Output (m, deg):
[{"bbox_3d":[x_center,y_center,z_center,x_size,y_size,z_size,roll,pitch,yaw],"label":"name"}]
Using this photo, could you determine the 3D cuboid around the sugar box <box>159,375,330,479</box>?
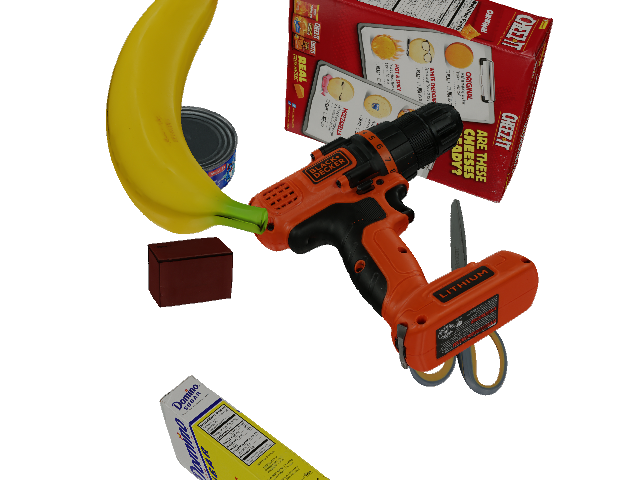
[{"bbox_3d":[-0.060,0.197,0.907,0.176,0.093,0.048,27,52,34],"label":"sugar box"}]

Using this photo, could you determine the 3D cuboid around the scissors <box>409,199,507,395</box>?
[{"bbox_3d":[0.112,0.054,0.985,0.096,0.202,0.016,-14,-31,-4],"label":"scissors"}]

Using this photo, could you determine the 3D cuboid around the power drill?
[{"bbox_3d":[0.066,-0.010,0.755,0.184,0.057,0.188,-31,52,-14],"label":"power drill"}]

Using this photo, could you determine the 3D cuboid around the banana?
[{"bbox_3d":[-0.075,-0.069,0.545,0.069,0.198,0.037,-4,-40,-12],"label":"banana"}]

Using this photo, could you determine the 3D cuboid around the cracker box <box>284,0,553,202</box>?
[{"bbox_3d":[0.079,-0.142,0.932,0.214,0.164,0.072,19,49,14],"label":"cracker box"}]

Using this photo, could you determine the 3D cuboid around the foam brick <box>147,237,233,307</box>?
[{"bbox_3d":[-0.134,0.031,1.092,0.078,0.051,0.053,-6,21,-20],"label":"foam brick"}]

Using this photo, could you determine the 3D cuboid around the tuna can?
[{"bbox_3d":[-0.113,-0.073,0.889,0.086,0.034,0.086,4,44,-4],"label":"tuna can"}]
